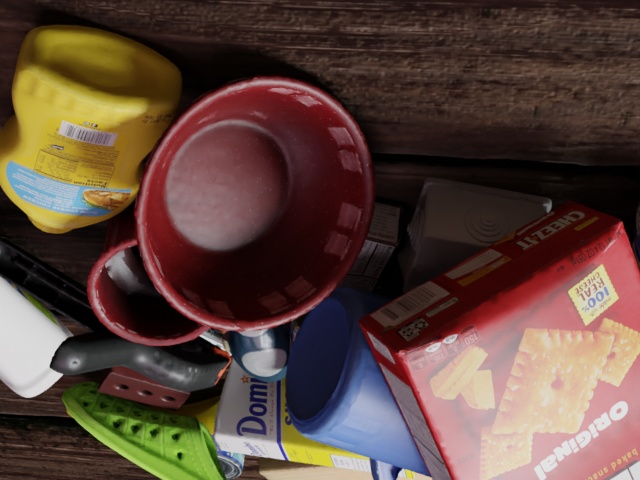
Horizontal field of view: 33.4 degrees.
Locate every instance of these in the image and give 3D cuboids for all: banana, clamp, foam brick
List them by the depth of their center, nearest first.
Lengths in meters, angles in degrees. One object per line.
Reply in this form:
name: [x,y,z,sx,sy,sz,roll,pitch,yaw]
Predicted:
clamp: [-0.144,0.075,0.792,0.209,0.165,0.036,29,99,-37]
foam brick: [-0.155,0.116,0.968,0.078,0.051,0.053,17,147,-16]
banana: [-0.162,0.178,1.086,0.198,0.037,0.069,-10,119,21]

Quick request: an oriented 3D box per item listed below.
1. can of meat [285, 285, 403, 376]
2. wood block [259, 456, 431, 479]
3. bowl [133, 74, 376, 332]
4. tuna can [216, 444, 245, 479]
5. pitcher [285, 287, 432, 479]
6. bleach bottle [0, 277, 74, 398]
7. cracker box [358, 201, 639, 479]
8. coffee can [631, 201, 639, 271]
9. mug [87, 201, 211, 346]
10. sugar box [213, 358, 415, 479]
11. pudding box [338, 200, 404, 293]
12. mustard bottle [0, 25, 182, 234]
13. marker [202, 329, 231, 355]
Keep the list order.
can of meat: [0.025,0.085,0.850,0.102,0.057,0.084,-4,129,-8]
wood block: [0.057,0.184,0.998,0.206,0.090,0.090,-10,144,24]
bowl: [-0.047,-0.027,0.670,0.162,0.162,0.055,31,180,-32]
tuna can: [-0.124,0.232,1.160,0.086,0.033,0.086,5,148,3]
pitcher: [0.097,0.126,0.781,0.242,0.149,0.145,19,153,-24]
bleach bottle: [-0.285,0.023,0.813,0.103,0.068,0.250,34,163,36]
cracker box: [0.144,0.108,0.686,0.164,0.072,0.213,-28,110,-10]
coffee can: [0.253,0.029,0.702,0.103,0.102,0.140,1,147,10]
mug: [-0.109,0.004,0.742,0.093,0.081,0.117,9,123,-10]
sugar box: [0.002,0.147,0.932,0.176,0.093,0.048,6,149,12]
pudding box: [-0.005,0.001,0.769,0.113,0.039,0.090,11,146,-7]
mustard bottle: [-0.159,-0.056,0.691,0.096,0.058,0.192,12,148,-19]
marker: [-0.121,0.070,0.920,0.121,0.020,0.020,29,142,-32]
